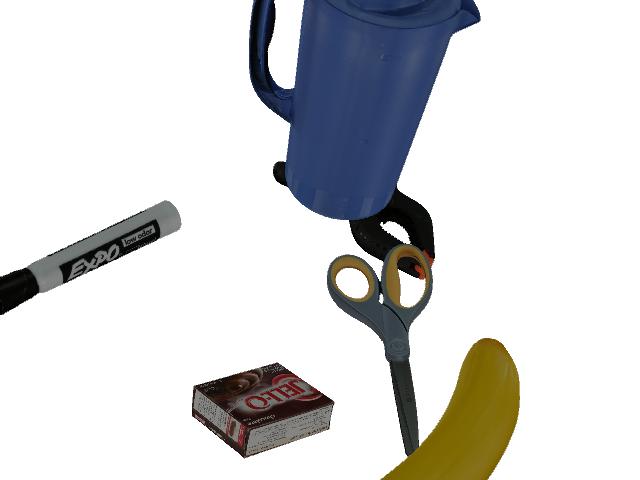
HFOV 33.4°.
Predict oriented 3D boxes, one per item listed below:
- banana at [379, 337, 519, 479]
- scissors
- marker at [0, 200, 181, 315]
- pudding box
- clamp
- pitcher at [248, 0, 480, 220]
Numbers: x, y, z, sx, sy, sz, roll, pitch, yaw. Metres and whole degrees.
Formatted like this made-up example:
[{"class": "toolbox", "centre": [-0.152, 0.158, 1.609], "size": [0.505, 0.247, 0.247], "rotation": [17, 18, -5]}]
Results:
[{"class": "banana", "centre": [0.059, 0.109, 0.555], "size": [0.070, 0.037, 0.197], "rotation": [20, 40, 37]}, {"class": "scissors", "centre": [0.042, 0.078, 0.836], "size": [0.096, 0.201, 0.016], "rotation": [9, -41, 7]}, {"class": "marker", "centre": [-0.129, 0.009, 0.583], "size": [0.120, 0.020, 0.020], "rotation": [-28, 17, -34]}, {"class": "pudding box", "centre": [-0.057, 0.166, 1.054], "size": [0.113, 0.039, 0.090], "rotation": [-13, 29, -40]}, {"class": "clamp", "centre": [0.052, -0.038, 1.199], "size": [0.164, 0.210, 0.036], "rotation": [-14, -37, -23]}, {"class": "pitcher", "centre": [0.025, -0.137, 0.950], "size": [0.144, 0.243, 0.149], "rotation": [-29, 59, -33]}]
